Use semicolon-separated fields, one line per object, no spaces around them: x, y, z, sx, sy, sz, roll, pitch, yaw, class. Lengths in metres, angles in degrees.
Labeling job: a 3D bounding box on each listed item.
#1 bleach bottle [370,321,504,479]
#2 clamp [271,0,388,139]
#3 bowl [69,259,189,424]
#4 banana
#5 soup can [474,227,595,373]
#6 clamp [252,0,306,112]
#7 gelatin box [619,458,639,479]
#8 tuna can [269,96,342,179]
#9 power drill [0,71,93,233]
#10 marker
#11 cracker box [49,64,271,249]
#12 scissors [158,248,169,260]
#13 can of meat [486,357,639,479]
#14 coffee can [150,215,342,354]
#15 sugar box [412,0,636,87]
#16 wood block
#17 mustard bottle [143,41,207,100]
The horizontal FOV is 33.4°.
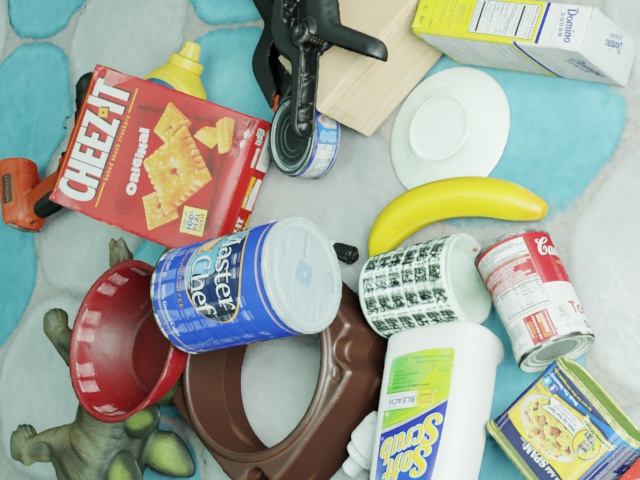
0.089;0.195;0.873;0.103;0.068;0.250;-13;53;37;bleach bottle
0.002;-0.191;0.995;0.120;0.039;0.171;-31;60;28;clamp
-0.180;0.104;1.062;0.162;0.055;0.162;-15;67;38;bowl
0.114;-0.022;0.980;0.198;0.037;0.069;-23;91;36;banana
0.177;0.050;0.883;0.069;0.068;0.102;-35;58;28;soup can
-0.038;-0.233;1.162;0.165;0.036;0.210;0;75;41;clamp
0.269;0.185;0.792;0.089;0.030;0.073;-51;51;16;gelatin box
-0.016;-0.106;1.094;0.086;0.033;0.086;-2;87;54;tuna can
-0.329;-0.102;1.354;0.188;0.057;0.184;-25;63;33;power drill
-0.007;0.001;1.082;0.121;0.020;0.020;19;90;41;marker
-0.170;-0.082;1.162;0.214;0.072;0.164;20;92;19;cracker box
-0.184;0.100;1.204;0.096;0.016;0.202;29;97;41;scissors
0.196;0.155;0.845;0.084;0.057;0.102;-49;53;15;can of meat
-0.066;0.042;0.952;0.141;0.102;0.103;-14;69;36;coffee can
0.176;-0.177;0.931;0.177;0.093;0.048;14;87;40;sugar box
0.070;-0.214;1.033;0.206;0.090;0.091;-48;52;18;wood block
-0.182;-0.140;1.242;0.096;0.058;0.191;25;94;36;mustard bottle
